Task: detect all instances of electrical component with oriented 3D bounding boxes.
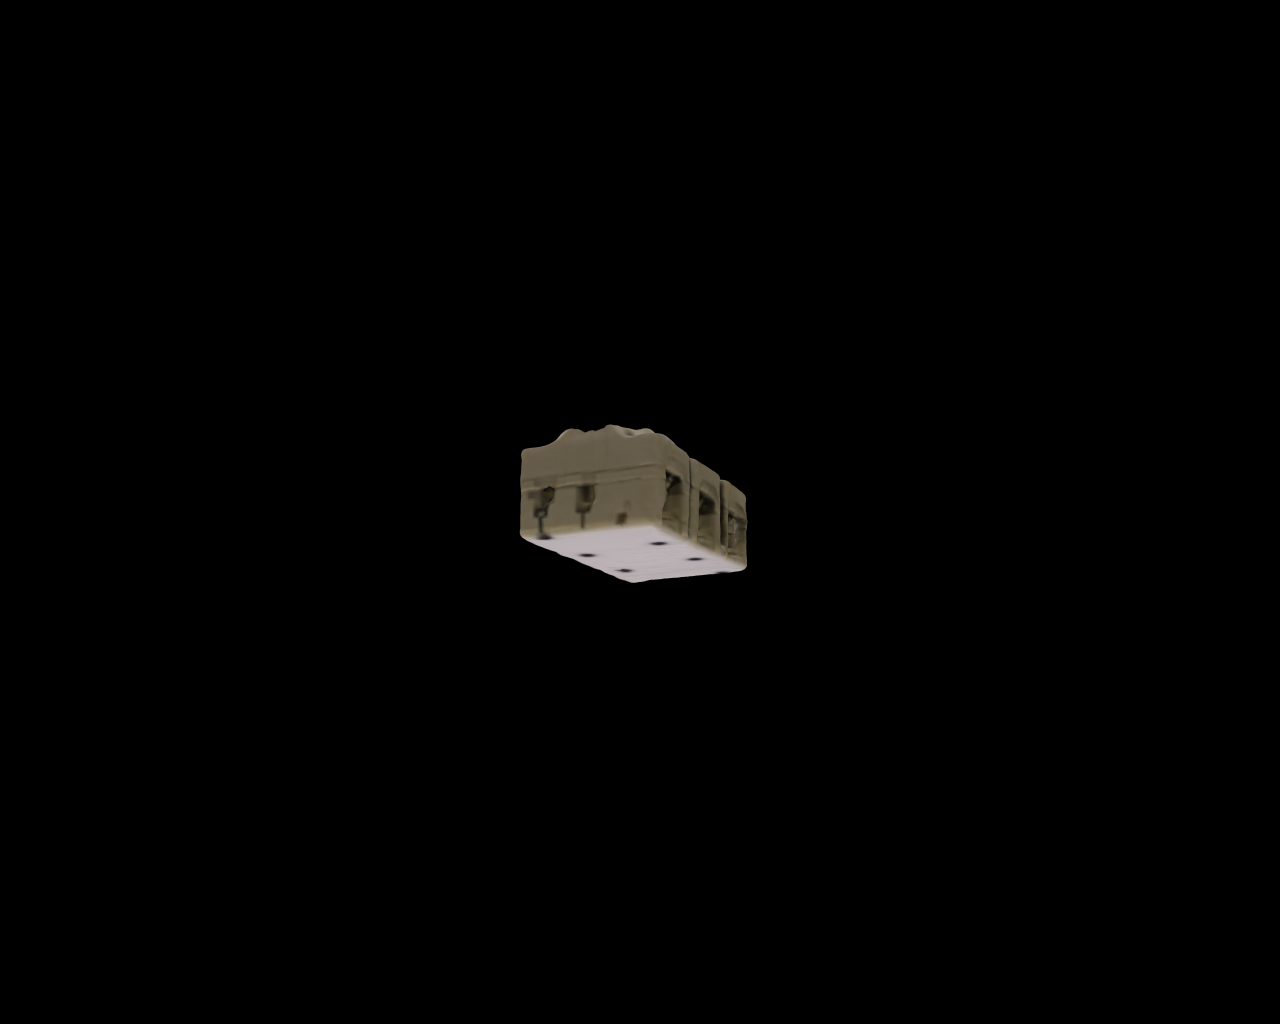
[{"bbox_3d":[0.001,-0.003,0.650,0.089,0.062,0.150,-6,-15,23],"label":"electrical component"}]
